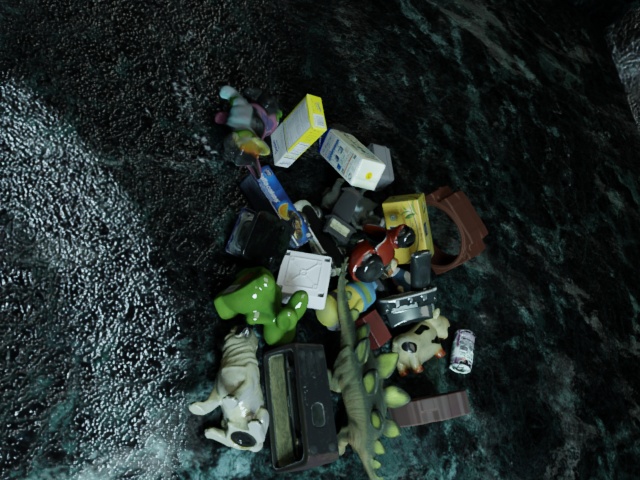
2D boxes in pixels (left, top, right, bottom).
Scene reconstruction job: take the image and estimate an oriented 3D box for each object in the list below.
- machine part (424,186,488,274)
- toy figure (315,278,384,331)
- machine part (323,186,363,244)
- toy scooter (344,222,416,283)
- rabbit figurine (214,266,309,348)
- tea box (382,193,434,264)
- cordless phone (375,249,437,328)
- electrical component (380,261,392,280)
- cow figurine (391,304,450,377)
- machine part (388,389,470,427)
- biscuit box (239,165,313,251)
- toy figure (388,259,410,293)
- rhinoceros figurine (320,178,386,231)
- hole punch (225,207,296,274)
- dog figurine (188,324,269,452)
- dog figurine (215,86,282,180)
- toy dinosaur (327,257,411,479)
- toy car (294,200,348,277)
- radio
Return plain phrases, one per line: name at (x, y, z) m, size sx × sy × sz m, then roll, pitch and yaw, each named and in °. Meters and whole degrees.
machine part at (0.319, -0.024, 1.414) m, size 0.087 × 0.201 × 0.201 m, roll -26°, pitch 84°, yaw -39°
toy figure at (0.065, 0.136, 1.229) m, size 0.089 × 0.082 × 0.180 m, roll 43°, pitch 54°, yaw 14°
machine part at (0.059, -0.063, 1.281) m, size 0.084 × 0.039 × 0.139 m, roll 28°, pitch 65°, yaw -16°
toy scooter at (0.121, 0.015, 1.248) m, size 0.184 × 0.135 × 0.075 m, roll -40°, pitch 132°, yaw -15°
rabbit figurine at (-0.096, 0.138, 1.080) m, size 0.170 × 0.159 × 0.121 m, roll 58°, pitch 37°, yaw -18°
tea box at (0.227, -0.028, 1.370) m, size 0.068 × 0.098 × 0.169 m, roll -43°, pitch 122°, yaw -57°
cordless phone at (0.201, 0.106, 1.253) m, size 0.147 × 0.184 × 0.089 m, roll -12°, pitch 40°, yaw -5°
electrical component at (0.127, 0.062, 1.312) m, size 0.102 × 0.078 × 0.045 m, roll 34°, pitch 44°, yaw -4°
cow figurine at (0.247, 0.235, 1.310) m, size 0.195 × 0.085 × 0.127 m, roll -22°, pitch 87°, yaw -40°
machine part at (0.238, 0.369, 1.174) m, size 0.179 × 0.179 × 0.056 m, roll 2°, pitch 68°, yaw -35°
biscuit box at (-0.101, -0.069, 1.226) m, size 0.059 × 0.063 × 0.202 m, roll -30°, pitch 87°, yaw -43°
toy figure at (0.193, 0.087, 1.364) m, size 0.154 × 0.058 × 0.064 m, roll 46°, pitch 10°, yaw -6°
rhinoceros figurine at (0.090, -0.079, 1.363) m, size 0.190 × 0.073 × 0.112 m, roll 23°, pitch 54°, yaw -25°
hole punch at (-0.129, -0.003, 1.144) m, size 0.115 × 0.092 × 0.142 m, roll 29°, pitch 77°, yaw -40°
dog figurine at (-0.139, 0.273, 1.007) m, size 0.191 × 0.121 × 0.172 m, roll -70°, pitch 147°, yaw -55°
dog figurine at (-0.147, -0.239, 1.214) m, size 0.191 × 0.108 × 0.219 m, roll -6°, pitch 52°, yaw -34°
toy dinosaur at (0.078, 0.277, 1.086) m, size 0.105 × 0.198 × 0.471 m, roll -4°, pitch 71°, yaw -41°
toy car at (-0.003, -0.004, 1.269) m, size 0.073 × 0.056 × 0.201 m, roll -31°, pitch 88°, yaw -49°
radio at (-0.040, 0.314, 1.023) m, size 0.073 × 0.131 × 0.229 m, roll 7°, pitch 63°, yaw -35°
